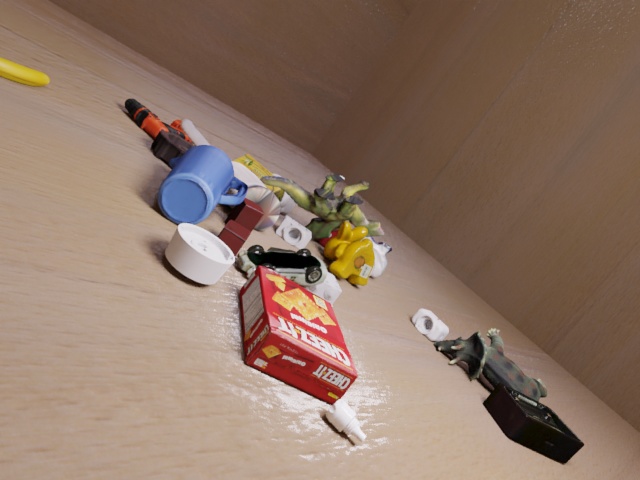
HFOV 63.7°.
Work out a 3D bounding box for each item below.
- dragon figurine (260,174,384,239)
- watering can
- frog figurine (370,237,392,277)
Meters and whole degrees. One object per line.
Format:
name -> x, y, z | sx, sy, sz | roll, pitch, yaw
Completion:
dragon figurine -> 0.005, -0.075, 1.487 | 0.410, 0.237, 0.125 | 9, 46, -15
watering can -> -0.217, -0.148, 1.300 | 0.228, 0.104, 0.341 | 43, -6, 37
frog figurine -> 0.144, 0.071, 1.632 | 0.136, 0.121, 0.163 | 42, 45, -12
